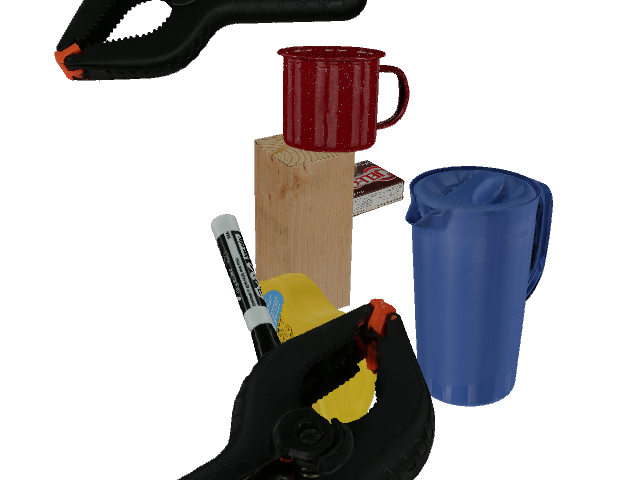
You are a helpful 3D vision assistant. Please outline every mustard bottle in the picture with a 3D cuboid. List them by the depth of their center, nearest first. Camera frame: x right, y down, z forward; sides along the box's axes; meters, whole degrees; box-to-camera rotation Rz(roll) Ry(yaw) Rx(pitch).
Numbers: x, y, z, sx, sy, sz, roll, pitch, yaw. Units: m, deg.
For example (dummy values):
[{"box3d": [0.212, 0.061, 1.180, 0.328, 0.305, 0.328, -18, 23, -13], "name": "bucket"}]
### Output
[{"box3d": [-0.018, 0.083, 0.959, 0.058, 0.096, 0.192, -11, 27, -24], "name": "mustard bottle"}]

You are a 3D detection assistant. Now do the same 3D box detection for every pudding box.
[{"box3d": [0.056, -0.078, 1.614, 0.113, 0.039, 0.090, -22, 35, -30], "name": "pudding box"}]

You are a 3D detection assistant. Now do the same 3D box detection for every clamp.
[{"box3d": [0.003, 0.090, 0.395, 0.120, 0.039, 0.171, 27, 50, 19], "name": "clamp"}, {"box3d": [-0.084, -0.168, 0.740, 0.210, 0.165, 0.036, -39, -19, -8], "name": "clamp"}]

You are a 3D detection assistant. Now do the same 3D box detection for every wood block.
[{"box3d": [-0.021, -0.018, 1.276, 0.090, 0.206, 0.090, -15, 32, -27], "name": "wood block"}]

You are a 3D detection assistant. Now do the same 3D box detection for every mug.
[{"box3d": [0.020, -0.123, 0.924, 0.117, 0.081, 0.093, -3, 17, -15], "name": "mug"}]

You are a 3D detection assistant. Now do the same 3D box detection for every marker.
[{"box3d": [-0.050, 0.034, 0.728, 0.020, 0.121, 0.020, -16, -32, -11], "name": "marker"}]

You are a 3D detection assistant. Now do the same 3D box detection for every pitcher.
[{"box3d": [0.169, 0.047, 1.145, 0.149, 0.243, 0.145, 3, 24, 10], "name": "pitcher"}]
